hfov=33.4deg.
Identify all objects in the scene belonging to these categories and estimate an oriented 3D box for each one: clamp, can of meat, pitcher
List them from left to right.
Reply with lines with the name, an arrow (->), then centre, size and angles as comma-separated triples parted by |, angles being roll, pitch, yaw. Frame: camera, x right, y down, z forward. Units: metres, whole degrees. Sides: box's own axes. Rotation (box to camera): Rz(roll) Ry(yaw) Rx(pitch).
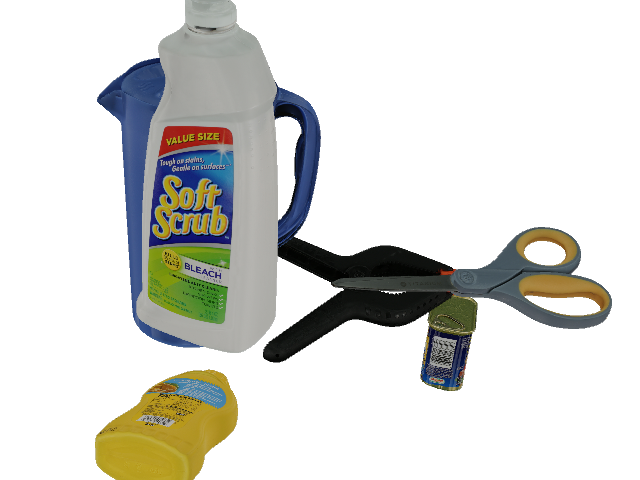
pitcher -> -0.100, -0.031, 0.940 | 0.149, 0.243, 0.144 | 25, 34, 32
clamp -> 0.033, 0.054, 1.055 | 0.210, 0.164, 0.036 | 3, -41, -2
can of meat -> 0.155, 0.123, 1.301 | 0.057, 0.084, 0.102 | 10, 23, 6

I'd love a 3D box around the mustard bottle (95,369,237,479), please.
mustard bottle -> -0.134, 0.173, 1.039 | 0.096, 0.058, 0.191 | 7, 18, 16

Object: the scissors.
scissors -> 0.111, 0.017, 0.769 | 0.201, 0.096, 0.016 | 12, -43, -3

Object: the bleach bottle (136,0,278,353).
bleach bottle -> -0.077, -0.046, 0.707 | 0.103, 0.251, 0.068 | 18, 38, 21
